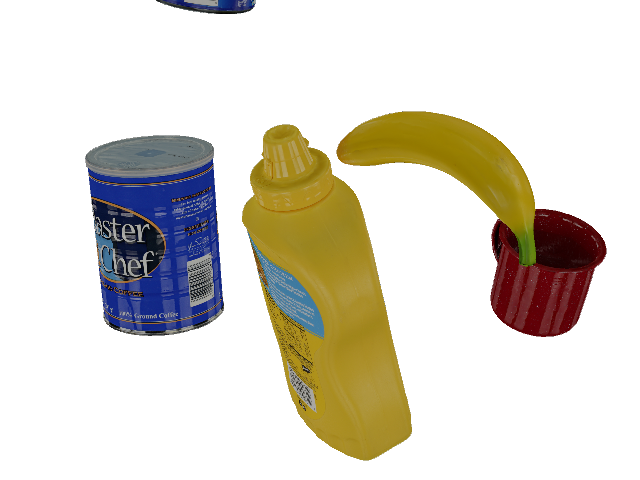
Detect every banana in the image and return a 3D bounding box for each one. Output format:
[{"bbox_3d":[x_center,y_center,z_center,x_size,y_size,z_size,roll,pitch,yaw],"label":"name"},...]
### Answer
[{"bbox_3d":[0.081,-0.054,0.739,0.037,0.070,0.198,12,17,-44],"label":"banana"}]

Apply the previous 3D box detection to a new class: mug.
[{"bbox_3d":[0.191,0.024,0.953,0.093,0.081,0.117,-16,42,-28],"label":"mug"}]

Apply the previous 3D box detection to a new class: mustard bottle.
[{"bbox_3d":[-0.001,0.023,0.572,0.058,0.191,0.096,-26,37,-16],"label":"mustard bottle"}]

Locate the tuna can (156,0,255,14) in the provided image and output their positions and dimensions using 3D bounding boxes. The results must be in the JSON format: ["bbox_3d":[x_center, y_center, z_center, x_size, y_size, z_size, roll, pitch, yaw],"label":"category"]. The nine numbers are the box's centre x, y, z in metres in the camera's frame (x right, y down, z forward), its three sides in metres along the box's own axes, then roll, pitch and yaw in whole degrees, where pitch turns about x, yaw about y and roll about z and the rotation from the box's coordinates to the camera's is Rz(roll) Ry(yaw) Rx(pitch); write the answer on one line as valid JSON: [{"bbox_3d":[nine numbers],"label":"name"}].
[{"bbox_3d":[-0.091,-0.203,0.830,0.086,0.034,0.086,8,24,-4],"label":"tuna can"}]

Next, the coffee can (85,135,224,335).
[{"bbox_3d":[-0.134,-0.006,0.878,0.103,0.140,0.103,-2,20,1],"label":"coffee can"}]
